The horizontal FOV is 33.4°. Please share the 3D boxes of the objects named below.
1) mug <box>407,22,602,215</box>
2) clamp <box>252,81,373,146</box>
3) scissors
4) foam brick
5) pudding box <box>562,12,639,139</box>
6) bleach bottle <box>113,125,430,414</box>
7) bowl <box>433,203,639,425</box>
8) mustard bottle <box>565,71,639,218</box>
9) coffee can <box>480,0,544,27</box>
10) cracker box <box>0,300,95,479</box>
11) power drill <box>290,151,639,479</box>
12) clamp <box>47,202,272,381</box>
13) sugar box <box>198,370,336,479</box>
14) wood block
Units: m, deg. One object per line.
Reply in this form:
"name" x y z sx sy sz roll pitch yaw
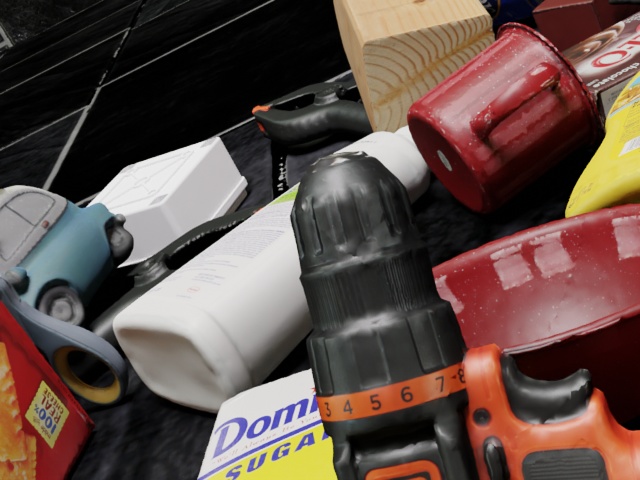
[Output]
"mug" 0.107 -0.071 0.629 0.081 0.093 0.117 -37 -4 -8
"clamp" 0.015 -0.106 0.887 0.172 0.039 0.120 -13 22 27
"scissors" -0.169 0.035 0.622 0.096 0.202 0.016 0 36 6
"foam brick" 0.204 -0.166 0.780 0.053 0.051 0.078 3 38 50
"pudding box" 0.197 -0.108 0.674 0.113 0.039 0.090 -30 22 -11
"bleach bottle" -0.004 0.001 0.655 0.103 0.068 0.250 1 35 49
"bowl" 0.098 0.038 0.440 0.162 0.055 0.162 -20 11 4
"mustard bottle" 0.196 -0.062 0.559 0.096 0.058 0.191 -20 23 38
"coffee can" 0.141 -0.235 0.929 0.141 0.103 0.102 -6 31 43
"cracker box" -0.214 0.109 0.533 0.072 0.164 0.213 -22 23 21
"power drill" 0.091 0.045 0.326 0.188 0.184 0.057 -15 0 17
"clamp" -0.115 0.029 0.751 0.210 0.036 0.164 -30 23 6
"sugar box" -0.009 0.117 0.435 0.093 0.048 0.176 -21 25 16
"wood block" 0.066 -0.156 0.810 0.091 0.090 0.206 -13 31 1
